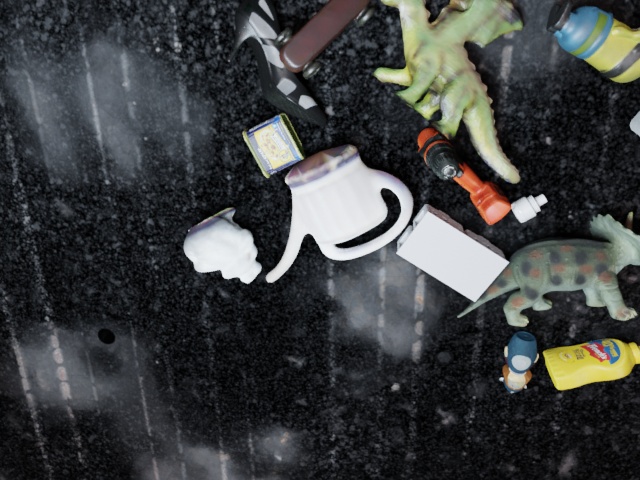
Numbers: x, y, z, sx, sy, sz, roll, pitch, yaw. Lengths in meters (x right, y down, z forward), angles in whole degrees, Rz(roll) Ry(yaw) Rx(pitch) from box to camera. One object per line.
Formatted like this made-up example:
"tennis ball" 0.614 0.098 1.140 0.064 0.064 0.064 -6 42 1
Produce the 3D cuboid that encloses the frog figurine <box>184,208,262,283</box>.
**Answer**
"frog figurine" -0.197 0.027 1.060 0.137 0.123 0.159 -29 94 -2

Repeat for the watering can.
"watering can" 0.003 -0.051 1.007 0.346 0.106 0.222 -23 105 16

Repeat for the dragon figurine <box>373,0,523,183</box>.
"dragon figurine" 0.249 -0.304 0.883 0.409 0.124 0.240 35 104 -7
